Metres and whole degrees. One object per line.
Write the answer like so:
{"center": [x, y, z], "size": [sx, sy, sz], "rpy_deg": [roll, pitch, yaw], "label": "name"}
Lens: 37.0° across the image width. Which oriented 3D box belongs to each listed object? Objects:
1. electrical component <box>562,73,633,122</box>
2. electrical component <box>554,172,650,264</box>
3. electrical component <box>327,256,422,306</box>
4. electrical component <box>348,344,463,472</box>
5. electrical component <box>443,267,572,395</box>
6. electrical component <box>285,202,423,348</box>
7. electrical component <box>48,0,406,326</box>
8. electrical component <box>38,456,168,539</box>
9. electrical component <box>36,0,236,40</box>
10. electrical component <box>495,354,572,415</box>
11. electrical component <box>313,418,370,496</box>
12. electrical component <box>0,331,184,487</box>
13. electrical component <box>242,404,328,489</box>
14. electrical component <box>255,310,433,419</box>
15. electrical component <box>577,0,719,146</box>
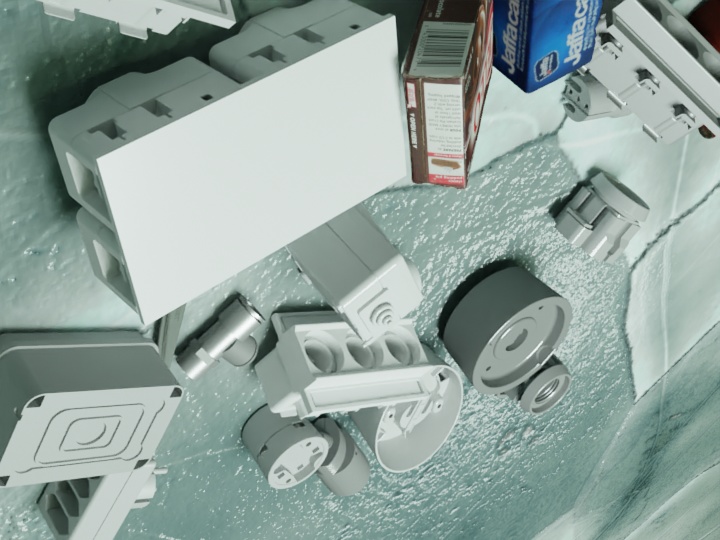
{"center": [0.181, -0.132, 0.812], "size": [0.046, 0.040, 0.040], "rpy_deg": [-15, 137, -25], "label": "electrical component"}
{"center": [0.208, -0.046, 0.915], "size": [0.078, 0.058, 0.057], "rpy_deg": [12, 121, -50], "label": "electrical component"}
{"center": [0.010, 0.014, 0.795], "size": [0.078, 0.040, 0.040], "rpy_deg": [-12, 135, -37], "label": "electrical component"}
{"center": [0.040, 0.113, 0.910], "size": [0.099, 0.064, 0.099], "rpy_deg": [-27, 143, -22], "label": "electrical component"}
{"center": [0.121, 0.047, 0.923], "size": [0.108, 0.060, 0.108], "rpy_deg": [-26, 142, -23], "label": "electrical component"}
{"center": [0.000, 0.000, 0.722], "size": [0.061, 0.096, 0.061], "rpy_deg": [-39, 146, -6], "label": "electrical component"}
{"center": [-0.066, -0.067, 0.591], "size": [0.186, 0.060, 0.105], "rpy_deg": [-32, 136, -27], "label": "electrical component"}
{"center": [-0.170, 0.150, 0.756], "size": [0.076, 0.047, 0.083], "rpy_deg": [7, 122, -48], "label": "electrical component"}
{"center": [-0.119, -0.146, 0.471], "size": [0.063, 0.078, 0.121], "rpy_deg": [-30, 157, 37], "label": "electrical component"}
{"center": [0.164, 0.100, 1.026], "size": [0.058, 0.057, 0.078], "rpy_deg": [5, 124, -47], "label": "electrical component"}
{"center": [-0.022, 0.157, 0.914], "size": [0.043, 0.043, 0.081], "rpy_deg": [-38, 145, -7], "label": "electrical component"}
{"center": [-0.178, 0.083, 0.668], "size": [0.113, 0.057, 0.078], "rpy_deg": [2, 126, -46], "label": "electrical component"}
{"center": [-0.061, 0.136, 0.851], "size": [0.055, 0.047, 0.055], "rpy_deg": [-26, 142, -23], "label": "electrical component"}
{"center": [-0.013, 0.072, 0.813], "size": [0.121, 0.078, 0.063], "rpy_deg": [-1, 149, -44], "label": "electrical component"}
{"center": [0.203, -0.147, 0.754], "size": [0.121, 0.078, 0.063], "rpy_deg": [36, 131, -24], "label": "electrical component"}
